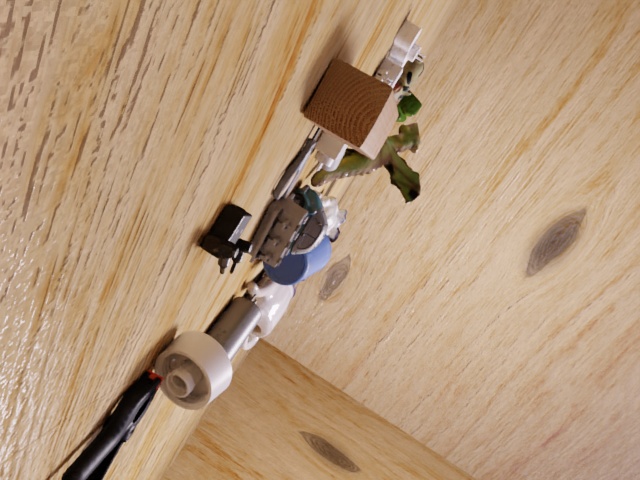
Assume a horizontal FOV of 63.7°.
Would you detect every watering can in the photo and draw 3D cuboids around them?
[{"bbox_3d":[-0.140,0.151,1.334,0.229,0.104,0.339,-57,169,-39],"label":"watering can"}]

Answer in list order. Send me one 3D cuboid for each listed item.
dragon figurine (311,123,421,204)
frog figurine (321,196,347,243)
[{"bbox_3d":[0.147,-0.183,1.240,0.419,0.242,0.119,-58,-177,-41],"label":"dragon figurine"},{"bbox_3d":[0.005,-0.081,1.617,0.137,0.124,0.157,-50,141,0],"label":"frog figurine"}]
